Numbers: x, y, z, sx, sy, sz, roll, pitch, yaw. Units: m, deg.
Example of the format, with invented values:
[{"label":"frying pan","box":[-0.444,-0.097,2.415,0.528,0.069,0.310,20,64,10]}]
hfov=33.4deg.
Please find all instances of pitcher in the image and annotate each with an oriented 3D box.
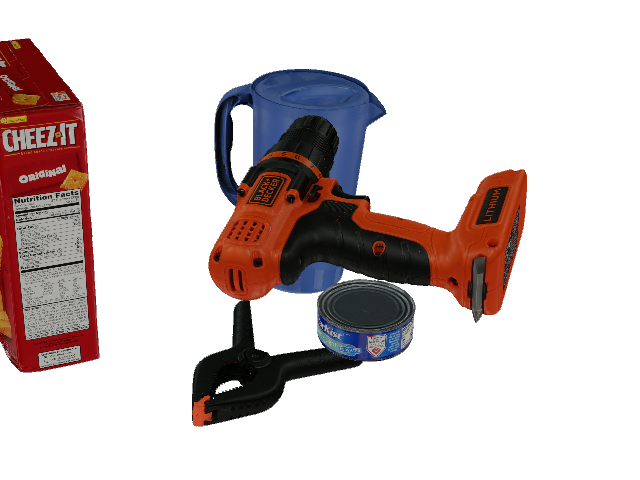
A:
[{"label":"pitcher","box":[-0.029,-0.067,1.221,0.144,0.243,0.149,-20,36,-40]}]

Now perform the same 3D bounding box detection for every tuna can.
[{"label":"tuna can","box":[0.039,0.069,0.934,0.086,0.034,0.086,1,28,-1]}]

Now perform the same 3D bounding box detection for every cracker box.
[{"label":"cracker box","box":[-0.232,-0.029,0.830,0.072,0.214,0.164,-11,30,-24]}]

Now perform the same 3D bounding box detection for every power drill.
[{"label":"power drill","box":[0.038,-0.020,0.707,0.188,0.057,0.184,7,40,16]}]

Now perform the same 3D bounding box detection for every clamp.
[{"label":"clamp","box":[-0.057,0.134,1.109,0.165,0.036,0.209,15,29,19]}]
